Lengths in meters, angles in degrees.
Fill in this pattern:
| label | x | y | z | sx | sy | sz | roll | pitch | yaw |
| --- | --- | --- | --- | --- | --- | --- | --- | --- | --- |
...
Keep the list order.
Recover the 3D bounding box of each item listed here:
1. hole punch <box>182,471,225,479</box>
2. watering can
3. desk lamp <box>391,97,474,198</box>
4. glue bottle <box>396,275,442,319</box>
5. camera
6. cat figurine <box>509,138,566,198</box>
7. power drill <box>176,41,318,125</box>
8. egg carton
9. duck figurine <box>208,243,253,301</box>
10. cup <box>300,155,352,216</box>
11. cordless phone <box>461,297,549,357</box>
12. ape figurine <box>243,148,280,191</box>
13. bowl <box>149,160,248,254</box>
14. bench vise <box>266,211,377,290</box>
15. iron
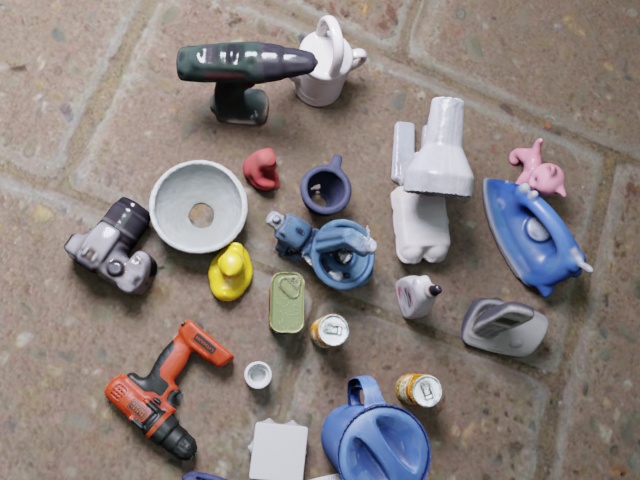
| label | x | y | z | sx | sy | sz | roll | pitch | yaw |
| --- | --- | --- | --- | --- | --- | --- | --- | --- | --- |
| hole punch | -0.178 | 0.427 | 0.906 | 0.109 | 0.091 | 0.101 | 17 | 76 | -6 |
| watering can | 0.002 | -0.327 | 1.045 | 0.173 | 0.194 | 0.101 | -35 | 85 | -15 |
| desk lamp | 0.199 | -0.153 | 1.031 | 0.118 | 0.213 | 0.203 | 5 | 77 | -8 |
| glue bottle | 0.176 | 0.094 | 0.995 | 0.037 | 0.173 | 0.078 | -15 | 81 | -12 |
| camera | -0.334 | 0.004 | 0.964 | 0.143 | 0.100 | 0.137 | 31 | 75 | -2 |
| cat figurine | 0.432 | -0.135 | 1.117 | 0.067 | 0.117 | 0.128 | -5 | 79 | -10 |
| power drill | -0.130 | -0.279 | 1.004 | 0.230 | 0.208 | 0.075 | 2 | 78 | -9 |
| egg carton | 0.188 | -0.030 | 1.077 | 0.107 | 0.069 | 0.150 | -4 | 79 | -10 |
| duck figurine | -0.155 | 0.052 | 0.993 | 0.077 | 0.086 | 0.104 | 14 | 76 | -6 |
| cup | 0.009 | -0.093 | 1.047 | 0.092 | 0.095 | 0.118 | 20 | 75 | -5 |
| cordless phone | 0.345 | 0.149 | 1.006 | 0.147 | 0.185 | 0.094 | 12 | 76 | -7 |
| ape figurine | -0.101 | -0.135 | 1.039 | 0.076 | 0.092 | 0.078 | 21 | 75 | -4 |
| bowl | -0.212 | -0.051 | 1.011 | 0.167 | 0.074 | 0.167 | 2 | 78 | -9 |
| bench vise | 0.007 | 0.015 | 0.959 | 0.207 | 0.219 | 0.121 | 10 | 76 | -7 |
| iron | 0.406 | -0.026 | 1.077 | 0.119 | 0.141 | 0.258 | -31 | 85 | -14 |
